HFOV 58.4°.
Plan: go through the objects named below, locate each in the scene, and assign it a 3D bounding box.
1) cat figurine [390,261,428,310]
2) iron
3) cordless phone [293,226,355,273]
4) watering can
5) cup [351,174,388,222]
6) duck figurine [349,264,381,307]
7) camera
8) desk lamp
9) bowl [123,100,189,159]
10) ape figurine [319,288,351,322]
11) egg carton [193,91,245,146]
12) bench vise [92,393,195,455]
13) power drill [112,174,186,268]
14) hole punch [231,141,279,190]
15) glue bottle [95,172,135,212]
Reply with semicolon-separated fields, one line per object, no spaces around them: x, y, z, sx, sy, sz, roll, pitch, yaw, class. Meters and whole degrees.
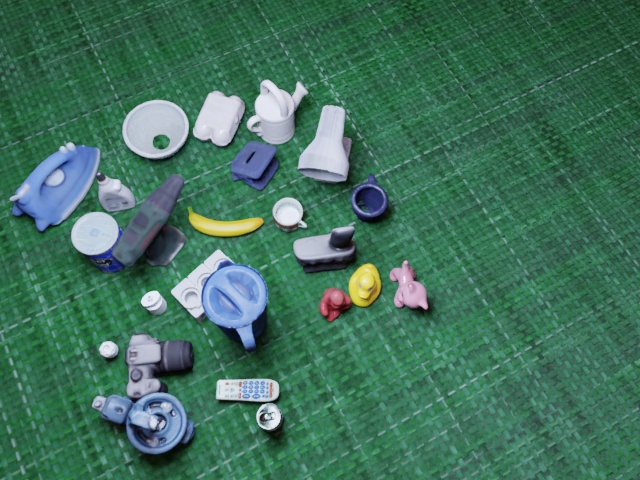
0.211;0.111;1.345;0.067;0.118;0.128;-8;70;-5;cat figurine
-0.642;-0.157;1.393;0.118;0.141;0.258;29;71;8;iron
0.012;0.005;1.339;0.147;0.185;0.094;-10;70;-6;cordless phone
-0.110;-0.340;1.457;0.101;0.194;0.173;30;71;9;watering can
0.120;-0.096;1.430;0.091;0.095;0.118;6;69;0;cup
0.110;0.101;1.361;0.077;0.086;0.104;16;70;4;duck figurine
-0.353;0.275;1.267;0.137;0.101;0.143;-5;70;-4;camera
0.019;-0.218;1.407;0.118;0.213;0.203;10;69;1;desk lamp
-0.417;-0.273;1.482;0.167;0.075;0.167;1;70;-2;bowl
0.036;0.143;1.339;0.078;0.092;0.076;-4;70;-4;ape figurine
-0.264;-0.319;1.509;0.107;0.069;0.150;16;70;3;egg carton
-0.373;0.373;1.167;0.207;0.220;0.121;0;69;-2;bench vise
-0.376;-0.026;1.320;0.075;0.208;0.230;31;71;9;power drill
-0.169;-0.196;1.456;0.101;0.091;0.109;28;71;8;hole punch
-0.500;-0.120;1.369;0.078;0.173;0.037;-10;70;-6;glue bottle
